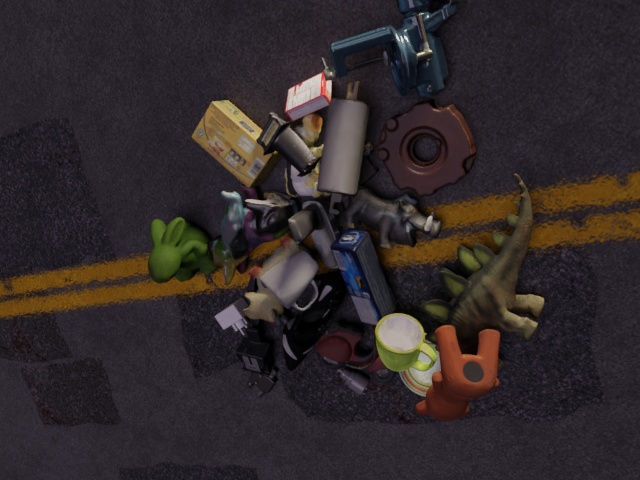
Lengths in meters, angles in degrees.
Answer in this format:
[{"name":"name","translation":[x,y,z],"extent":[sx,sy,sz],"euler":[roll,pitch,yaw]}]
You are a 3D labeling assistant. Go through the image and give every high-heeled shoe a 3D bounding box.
[{"name":"high-heeled shoe","translation":[-0.007,0.181,1.121],"extent":[0.086,0.145,0.248],"euler":[11,98,-24]}]

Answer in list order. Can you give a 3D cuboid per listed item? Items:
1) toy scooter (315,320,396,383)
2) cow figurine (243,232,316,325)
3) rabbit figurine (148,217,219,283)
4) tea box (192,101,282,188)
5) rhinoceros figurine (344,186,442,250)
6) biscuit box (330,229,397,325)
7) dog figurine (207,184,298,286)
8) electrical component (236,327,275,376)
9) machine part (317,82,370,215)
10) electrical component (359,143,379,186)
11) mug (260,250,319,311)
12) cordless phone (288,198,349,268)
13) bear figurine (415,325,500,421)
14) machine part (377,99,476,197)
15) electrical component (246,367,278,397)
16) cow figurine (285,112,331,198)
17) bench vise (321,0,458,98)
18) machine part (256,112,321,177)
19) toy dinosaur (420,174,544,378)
[{"name":"toy scooter","translation":[0.083,0.218,1.138],"extent":[0.184,0.075,0.135],"euler":[14,111,14]},{"name":"cow figurine","translation":[-0.089,0.092,1.144],"extent":[0.127,0.085,0.195],"euler":[44,94,1]},{"name":"rabbit figurine","translation":[-0.311,0.028,1.186],"extent":[0.121,0.170,0.159],"euler":[-5,105,22]},{"name":"tea box","translation":[-0.170,-0.199,1.117],"extent":[0.170,0.068,0.098],"euler":[44,116,6]},{"name":"rhinoceros figurine","translation":[0.140,-0.044,1.041],"extent":[0.190,0.073,0.112],"euler":[24,106,15]},{"name":"biscuit box","translation":[0.088,0.075,1.057],"extent":[0.059,0.063,0.202],"euler":[6,130,39]},{"name":"dog figurine","translation":[-0.150,-0.002,1.152],"extent":[0.192,0.108,0.219],"euler":[18,116,13]},{"name":"electrical component","translation":[-0.150,0.256,1.236],"extent":[0.075,0.048,0.119],"euler":[11,136,17]},{"name":"machine part","translation":[0.043,-0.168,0.987],"extent":[0.079,0.079,0.243],"euler":[10,95,19]},{"name":"electrical component","translation":[0.068,-0.144,1.050],"extent":[0.102,0.045,0.078],"euler":[-32,90,27]},{"name":"mug","translation":[-0.046,0.079,1.063],"extent":[0.109,0.081,0.107],"euler":[44,82,4]},{"name":"cordless phone","translation":[-0.002,-0.002,1.045],"extent":[0.089,0.184,0.146],"euler":[-16,99,21]},{"name":"bear figurine","translation":[0.247,0.251,0.979],"extent":[0.120,0.132,0.195],"euler":[5,150,-2]},{"name":"machine part","translation":[0.194,-0.167,0.987],"extent":[0.180,0.056,0.179],"euler":[6,108,19]},{"name":"electrical component","translation":[-0.138,0.332,1.290],"extent":[0.063,0.021,0.094],"euler":[36,116,9]},{"name":"cow figurine","translation":[-0.031,-0.168,1.074],"extent":[0.098,0.068,0.167],"euler":[4,105,32]},{"name":"bench vise","translation":[0.116,-0.338,0.913],"extent":[0.241,0.129,0.223],"euler":[-17,123,2]},{"name":"machine part","translation":[-0.062,-0.176,1.027],"extent":[0.139,0.039,0.084],"euler":[42,114,18]},{"name":"toy dinosaur","translation":[0.306,0.114,0.999],"extent":[0.199,0.105,0.470],"euler":[29,113,13]}]
